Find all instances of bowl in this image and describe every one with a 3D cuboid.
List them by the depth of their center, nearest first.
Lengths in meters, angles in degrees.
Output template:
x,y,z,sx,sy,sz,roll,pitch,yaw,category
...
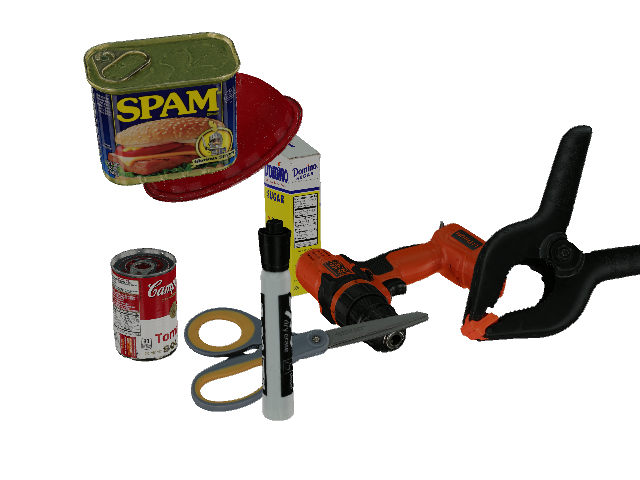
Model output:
x,y,z,sx,sy,sz,roll,pitch,yaw,category
-0.100,-0.105,0.961,0.162,0.055,0.162,-20,32,13,bowl

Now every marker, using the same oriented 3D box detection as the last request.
x,y,z,sx,sy,sz,roll,pitch,yaw,category
-0.025,0.046,0.618,0.020,0.121,0.020,0,18,0,marker

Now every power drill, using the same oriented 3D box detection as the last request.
x,y,z,sx,sy,sz,roll,pitch,yaw,category
0.089,0.043,1.069,0.187,0.057,0.185,-12,28,-23,power drill

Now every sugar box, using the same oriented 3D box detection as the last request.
x,y,z,sx,sy,sz,roll,pitch,yaw,category
-0.034,-0.032,1.271,0.048,0.176,0.093,-13,26,-20,sugar box

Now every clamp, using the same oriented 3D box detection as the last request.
x,y,z,sx,sy,sz,roll,pitch,yaw,category
0.171,0.015,0.723,0.120,0.171,0.039,39,-12,11,clamp

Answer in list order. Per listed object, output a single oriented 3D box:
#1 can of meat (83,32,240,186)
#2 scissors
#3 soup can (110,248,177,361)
x,y,z,sx,sy,sz,roll,pitch,yaw,category
-0.107,-0.090,0.737,0.102,0.084,0.057,-9,43,-13,can of meat
-0.021,0.070,0.853,0.201,0.096,0.016,-26,-29,-23,scissors
-0.185,0.068,1.127,0.068,0.102,0.068,1,23,-1,soup can
